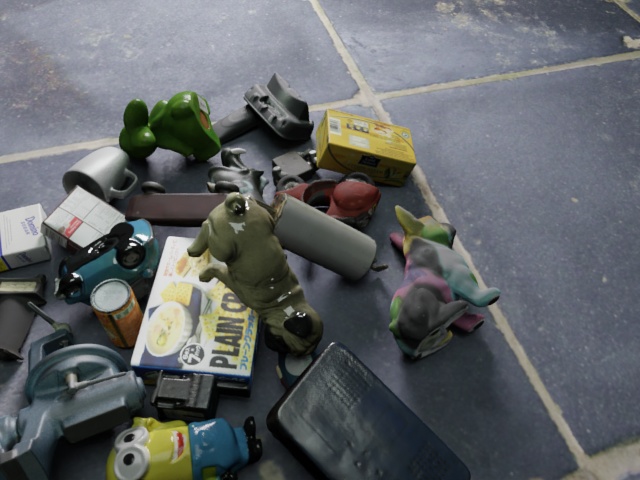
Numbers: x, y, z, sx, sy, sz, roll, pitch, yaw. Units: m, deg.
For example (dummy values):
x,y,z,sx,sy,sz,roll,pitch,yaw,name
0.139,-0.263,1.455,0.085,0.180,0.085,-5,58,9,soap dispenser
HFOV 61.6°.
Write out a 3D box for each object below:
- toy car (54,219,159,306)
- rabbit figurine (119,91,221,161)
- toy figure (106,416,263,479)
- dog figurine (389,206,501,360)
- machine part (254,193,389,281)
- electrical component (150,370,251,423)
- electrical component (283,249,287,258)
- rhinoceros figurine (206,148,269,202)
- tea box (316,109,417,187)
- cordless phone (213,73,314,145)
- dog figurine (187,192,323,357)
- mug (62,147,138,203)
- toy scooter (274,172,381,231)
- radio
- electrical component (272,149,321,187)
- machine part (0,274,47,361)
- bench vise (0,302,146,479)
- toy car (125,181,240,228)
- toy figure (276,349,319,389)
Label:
x,y,z,sx,sy,sz,roll,pitch,yaw,name
-0.298,0.049,0.788,0.162,0.102,0.109,-36,32,-12,toy car
-0.285,-0.187,0.960,0.170,0.159,0.121,-19,90,9,rabbit figurine
-0.164,0.265,0.651,0.180,0.089,0.082,-3,15,-17,toy figure
0.152,0.051,0.822,0.191,0.108,0.219,-23,53,-16,dog figurine
-0.002,-0.002,0.821,0.243,0.079,0.079,26,49,-22,machine part
-0.153,0.208,0.700,0.119,0.074,0.048,9,54,-2,electrical component
-0.099,0.013,0.856,0.094,0.063,0.021,9,53,5,electrical component
-0.136,-0.083,0.921,0.112,0.073,0.190,-20,57,-16,rhinoceros figurine
0.082,-0.167,0.977,0.169,0.068,0.098,12,51,-16,tea box
-0.120,-0.223,1.039,0.184,0.088,0.147,-35,64,-12,cordless phone
-0.064,0.046,0.695,0.121,0.172,0.191,-40,63,-22,dog figurine
-0.366,-0.112,0.926,0.110,0.080,0.107,11,44,10,mug
0.012,-0.049,0.905,0.184,0.075,0.135,1,52,1,toy scooter
0.053,0.248,0.648,0.230,0.073,0.131,43,62,8,radio
-0.044,-0.134,0.983,0.102,0.045,0.078,-22,59,-19,electrical component
-0.448,0.109,0.779,0.084,0.039,0.139,1,50,-14,machine part
-0.342,0.192,0.678,0.224,0.128,0.241,-27,38,-11,bench vise
-0.215,-0.046,0.849,0.202,0.053,0.089,0,70,20,toy car
-0.021,0.199,0.727,0.064,0.057,0.154,-32,54,21,toy figure
